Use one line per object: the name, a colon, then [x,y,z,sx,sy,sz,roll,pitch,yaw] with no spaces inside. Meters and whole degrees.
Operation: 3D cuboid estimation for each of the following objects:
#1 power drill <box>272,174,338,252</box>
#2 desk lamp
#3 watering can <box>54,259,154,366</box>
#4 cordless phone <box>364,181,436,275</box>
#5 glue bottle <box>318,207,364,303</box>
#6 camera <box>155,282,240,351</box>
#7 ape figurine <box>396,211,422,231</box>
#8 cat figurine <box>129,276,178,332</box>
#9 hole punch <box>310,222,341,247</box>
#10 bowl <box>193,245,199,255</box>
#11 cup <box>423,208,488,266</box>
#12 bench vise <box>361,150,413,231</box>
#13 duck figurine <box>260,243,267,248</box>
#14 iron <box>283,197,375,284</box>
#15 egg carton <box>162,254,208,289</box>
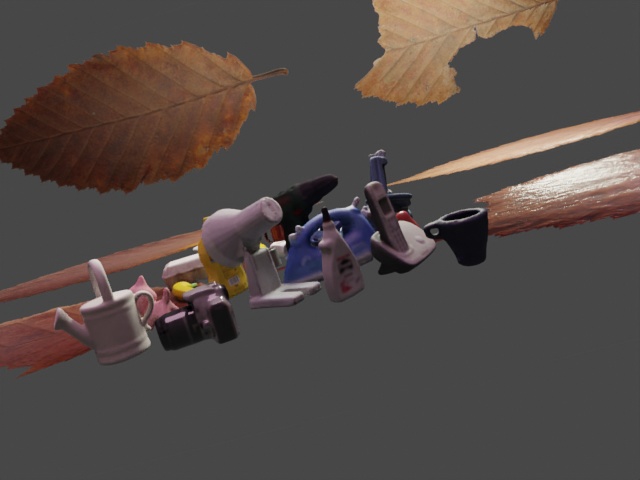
power drill: [-0.041,-0.035,1.377,0.229,0.208,0.076,-14,10,14]
desk lamp: [-0.124,0.026,1.162,0.202,0.214,0.118,-9,13,37]
watering can: [-0.407,0.132,1.083,0.100,0.194,0.173,-7,13,41]
cordless phone: [0.152,-0.036,1.138,0.093,0.185,0.148,-9,12,34]
glue bottle: [0.029,0.023,1.050,0.037,0.173,0.078,-6,14,45]
camera: [-0.227,0.137,1.040,0.137,0.101,0.143,-19,10,-14]
ape figurine: [0.191,-0.020,1.262,0.078,0.092,0.076,-21,11,-26]
cat figurine: [-0.365,0.134,1.229,0.127,0.118,0.067,-11,11,28]
hole punch: [0.021,-0.013,1.501,0.101,0.091,0.108,-19,10,-16]
bowl: [-0.311,0.037,1.811,0.167,0.075,0.167,-16,10,3]
cup: [0.252,0.001,1.036,0.117,0.095,0.092,-13,11,18]
bench vise: [0.164,-0.113,1.450,0.121,0.220,0.208,-13,11,19]
duck figurine: [-0.209,0.010,1.758,0.077,0.086,0.104,-15,10,9]
iron: [0.012,0.005,1.271,0.259,0.141,0.118,-22,11,-28]
egg carton: [-0.379,0.087,1.655,0.150,0.069,0.107,-18,10,-9]
